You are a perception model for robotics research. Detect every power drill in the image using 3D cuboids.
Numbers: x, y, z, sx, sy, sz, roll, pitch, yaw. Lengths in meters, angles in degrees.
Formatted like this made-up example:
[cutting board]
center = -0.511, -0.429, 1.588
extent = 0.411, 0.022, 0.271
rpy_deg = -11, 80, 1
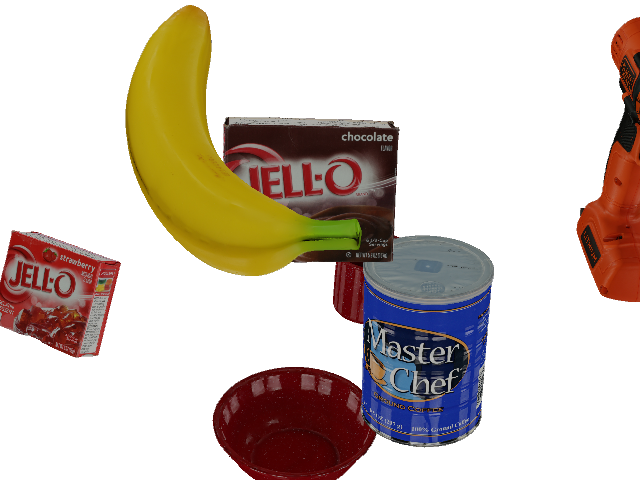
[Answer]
[power drill]
center = 0.243, -0.048, 0.786
extent = 0.057, 0.188, 0.184
rpy_deg = 4, 36, -1

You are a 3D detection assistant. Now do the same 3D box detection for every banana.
[banana]
center = -0.052, -0.043, 0.480
extent = 0.069, 0.037, 0.198
rpy_deg = -18, 46, -17

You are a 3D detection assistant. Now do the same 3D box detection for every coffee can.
[coffee can]
center = 0.085, 0.081, 0.868
extent = 0.103, 0.140, 0.103
rpy_deg = 0, 27, 0

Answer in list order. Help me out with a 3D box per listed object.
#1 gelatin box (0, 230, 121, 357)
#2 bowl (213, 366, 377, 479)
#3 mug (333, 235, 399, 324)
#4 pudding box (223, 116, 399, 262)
[gelatin box]
center = -0.198, 0.039, 0.792
extent = 0.089, 0.073, 0.030
rpy_deg = 18, 6, 26
[bowl]
center = -0.024, 0.195, 1.054
extent = 0.162, 0.055, 0.162
rpy_deg = 1, 32, -1
[mug]
center = 0.067, 0.050, 1.249
extent = 0.117, 0.081, 0.093
rpy_deg = 27, 36, 33
[pudding box]
center = -0.007, -0.034, 0.693
extent = 0.113, 0.090, 0.039
rpy_deg = 0, 18, -6
